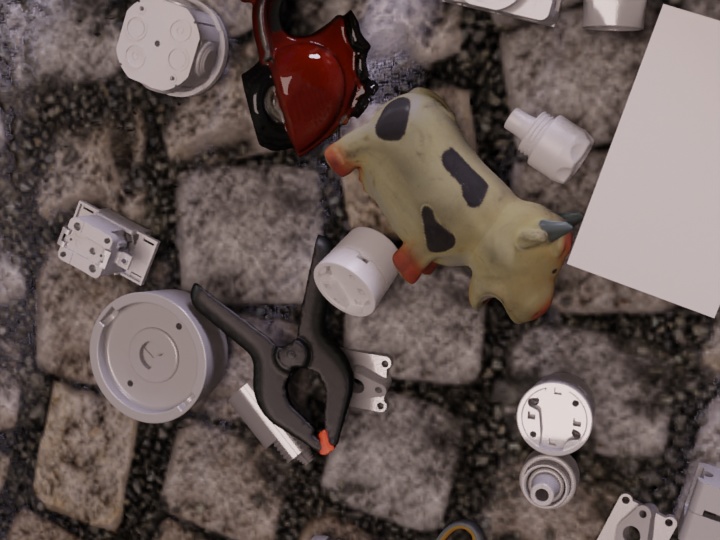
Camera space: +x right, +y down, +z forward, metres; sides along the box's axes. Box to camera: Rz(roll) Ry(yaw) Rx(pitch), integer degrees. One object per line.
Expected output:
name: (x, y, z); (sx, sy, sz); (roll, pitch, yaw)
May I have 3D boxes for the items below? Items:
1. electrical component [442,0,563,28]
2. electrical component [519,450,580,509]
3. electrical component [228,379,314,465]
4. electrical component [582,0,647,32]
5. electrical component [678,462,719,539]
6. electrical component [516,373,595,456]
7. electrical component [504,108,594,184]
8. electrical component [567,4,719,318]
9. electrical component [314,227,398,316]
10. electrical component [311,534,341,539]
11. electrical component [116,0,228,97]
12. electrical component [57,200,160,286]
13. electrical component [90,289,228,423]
electrical component: (0.112, -0.258, 0.763); (0.089, 0.062, 0.150); (17, 102, 15)
electrical component: (0.141, 0.159, 0.808); (0.043, 0.062, 0.043); (2, 98, 17)
electrical component: (-0.066, 0.125, 0.880); (0.043, 0.043, 0.081); (-41, 84, 18)
electrical component: (0.178, -0.206, 0.739); (0.043, 0.079, 0.077); (4, 99, 8)
electrical component: (0.280, 0.185, 0.773); (0.089, 0.050, 0.055); (18, 102, 15)
electrical component: (0.149, 0.106, 0.807); (0.055, 0.047, 0.055); (2, 98, 18)
electrical component: (0.136, -0.095, 0.787); (0.062, 0.043, 0.043); (35, 106, 12)
electrical component: (0.230, -0.076, 0.750); (0.105, 0.060, 0.186); (21, 103, 14)
electrical component: (0.000, 0.000, 0.829); (0.055, 0.047, 0.055); (25, 144, 20)
electrical component: (-0.022, 0.251, 0.876); (0.057, 0.058, 0.078); (23, 104, 11)
electrical component: (-0.151, -0.180, 0.863); (0.080, 0.051, 0.080); (2, 98, 17)
electrical component: (-0.214, -0.022, 0.898); (0.081, 0.064, 0.042); (27, 103, 13)
electrical component: (-0.162, 0.067, 0.893); (0.108, 0.060, 0.108); (3, 99, 20)
